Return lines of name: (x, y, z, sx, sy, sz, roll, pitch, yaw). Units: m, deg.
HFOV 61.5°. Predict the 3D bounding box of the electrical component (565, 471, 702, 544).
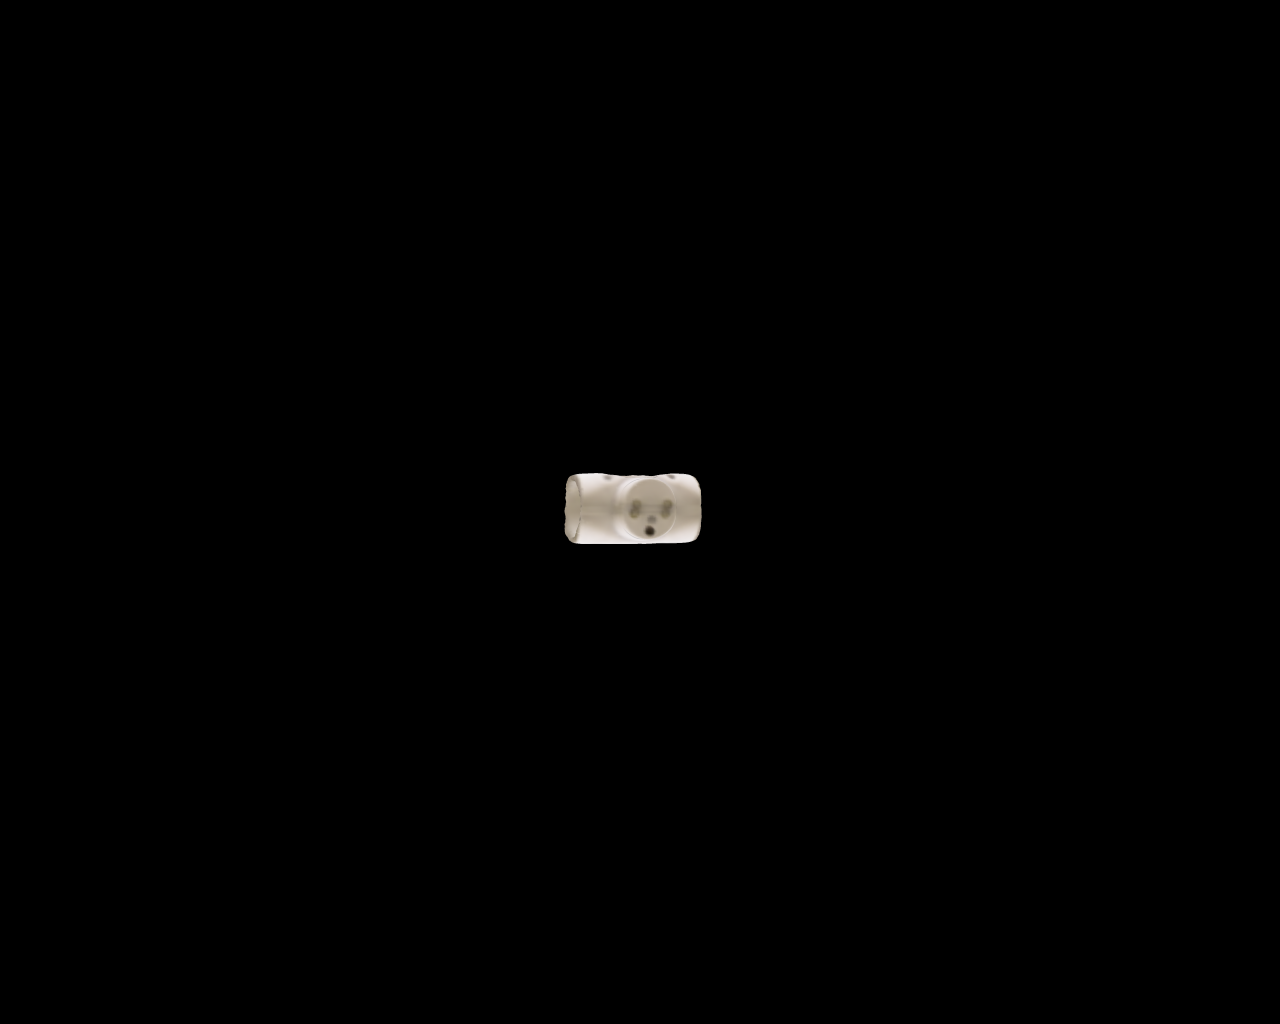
electrical component: (0.001, -0.003, 0.650, 0.077, 0.044, 0.079, 0, 0, -17)
